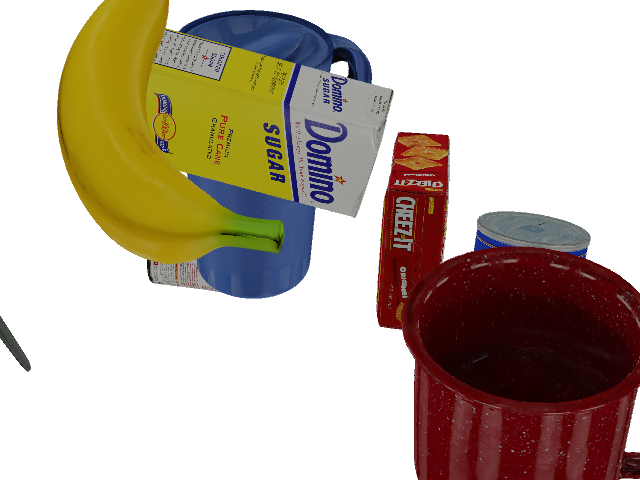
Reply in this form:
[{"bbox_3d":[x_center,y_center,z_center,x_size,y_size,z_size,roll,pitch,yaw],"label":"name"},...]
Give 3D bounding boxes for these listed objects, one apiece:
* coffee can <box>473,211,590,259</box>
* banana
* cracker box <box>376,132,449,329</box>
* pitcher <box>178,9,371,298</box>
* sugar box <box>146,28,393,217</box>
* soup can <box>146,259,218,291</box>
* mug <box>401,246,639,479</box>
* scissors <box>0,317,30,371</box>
[{"bbox_3d":[0.187,0.054,0.991,0.103,0.140,0.103,6,17,-2],"label":"coffee can"},{"bbox_3d":[-0.077,-0.051,0.452,0.069,0.037,0.198,-8,45,-20],"label":"banana"},{"bbox_3d":[0.107,-0.016,1.216,0.072,0.164,0.213,4,22,7],"label":"cracker box"},{"bbox_3d":[-0.049,-0.073,0.951,0.149,0.243,0.144,16,38,18],"label":"pitcher"},{"bbox_3d":[-0.049,-0.077,0.693,0.176,0.048,0.093,16,-36,1],"label":"sugar box"},{"bbox_3d":[-0.126,0.020,1.141,0.102,0.068,0.068,7,1,8],"label":"soup can"},{"bbox_3d":[0.089,0.063,0.408,0.117,0.081,0.093,6,37,12],"label":"mug"},{"bbox_3d":[-0.345,0.034,1.075,0.016,0.201,0.096,-26,27,22],"label":"scissors"}]
